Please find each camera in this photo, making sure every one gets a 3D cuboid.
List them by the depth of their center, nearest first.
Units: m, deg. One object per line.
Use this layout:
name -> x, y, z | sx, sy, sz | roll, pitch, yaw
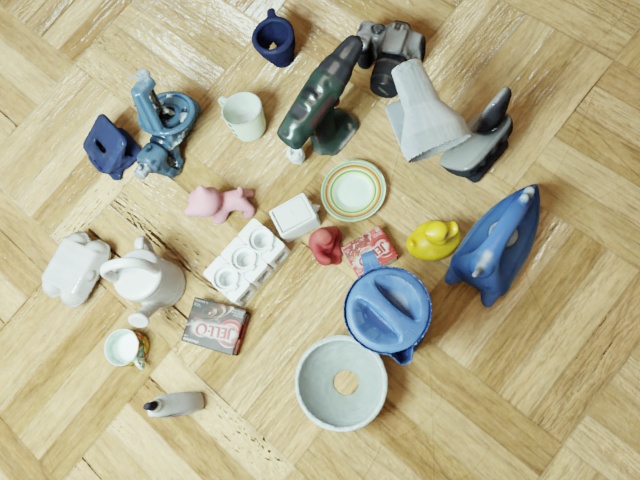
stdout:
camera -> 0.133, -0.373, 1.175 | 0.143, 0.101, 0.137 | 15, 78, 14

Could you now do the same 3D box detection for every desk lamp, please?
desk lamp -> 0.188, -0.225, 1.064 | 0.118, 0.214, 0.203 | -22, 72, 4

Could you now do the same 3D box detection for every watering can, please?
watering can -> -0.338, 0.076, 1.091 | 0.101, 0.194, 0.172 | -31, 71, 1

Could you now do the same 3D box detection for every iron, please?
iron -> 0.329, -0.016, 1.019 | 0.118, 0.141, 0.258 | 31, 82, 17

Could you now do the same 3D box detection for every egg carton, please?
egg carton -> -0.505, 0.061, 1.192 | 0.107, 0.069, 0.150 | 22, 80, 16

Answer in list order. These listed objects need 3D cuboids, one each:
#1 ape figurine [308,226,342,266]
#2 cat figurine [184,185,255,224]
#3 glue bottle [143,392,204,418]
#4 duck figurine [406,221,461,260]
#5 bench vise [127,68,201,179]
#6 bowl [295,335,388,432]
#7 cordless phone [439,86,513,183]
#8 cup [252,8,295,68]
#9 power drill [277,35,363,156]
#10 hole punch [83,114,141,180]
ape figurine -> 0.010, 0.004, 1.099 | 0.076, 0.092, 0.078 | 35, 84, 18
cat figurine -> -0.205, -0.080, 1.149 | 0.127, 0.118, 0.067 | -15, 73, 7
glue bottle -> -0.273, 0.298, 1.029 | 0.078, 0.173, 0.037 | -20, 72, 5
duck figurine -> 0.212, -0.007, 1.067 | 0.104, 0.086, 0.077 | -18, 72, 6
bench vise -> -0.322, -0.231, 1.159 | 0.121, 0.220, 0.207 | 0, 75, 11
bowl -> 0.042, 0.258, 1.032 | 0.167, 0.075, 0.167 | -3, 74, 10
cordless phone -> 0.291, -0.198, 1.053 | 0.094, 0.185, 0.148 | 35, 84, 18
cup -> -0.093, -0.428, 1.235 | 0.091, 0.095, 0.118 | -9, 73, 8
power drill -> 0.015, -0.257, 1.108 | 0.075, 0.209, 0.230 | 36, 84, 18
hole punch -> -0.459, -0.201, 1.244 | 0.101, 0.091, 0.108 | -43, 72, -3
